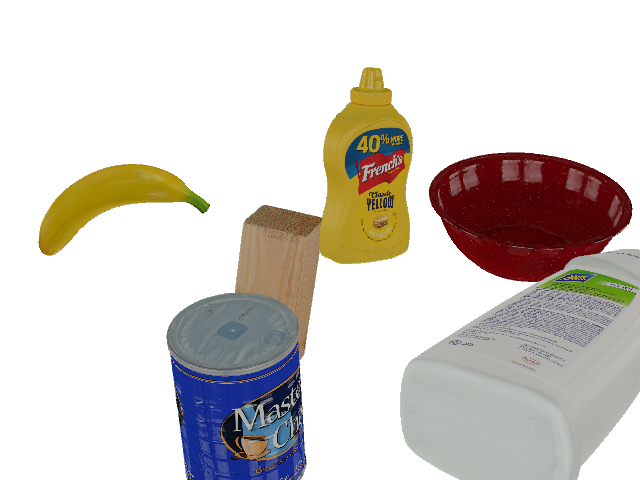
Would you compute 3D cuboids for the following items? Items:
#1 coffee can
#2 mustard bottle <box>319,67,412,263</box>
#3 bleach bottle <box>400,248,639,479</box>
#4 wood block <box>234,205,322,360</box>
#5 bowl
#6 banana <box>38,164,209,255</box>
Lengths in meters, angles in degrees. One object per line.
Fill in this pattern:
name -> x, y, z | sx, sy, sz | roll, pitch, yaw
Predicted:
coffee can -> -0.065, 0.128, 0.860 | 0.103, 0.140, 0.103 | -2, 31, 1
mustard bottle -> 0.048, -0.076, 1.069 | 0.096, 0.192, 0.058 | -8, 19, -30
bleach bottle -> 0.154, 0.058, 0.616 | 0.103, 0.068, 0.250 | 16, 27, 36
wood block -> -0.062, 0.068, 1.441 | 0.090, 0.206, 0.090 | 13, 21, 11
bowl -> 0.167, -0.013, 0.868 | 0.162, 0.055, 0.162 | 0, 31, 0
banana -> -0.202, -0.033, 1.007 | 0.198, 0.069, 0.037 | -13, 19, 27
